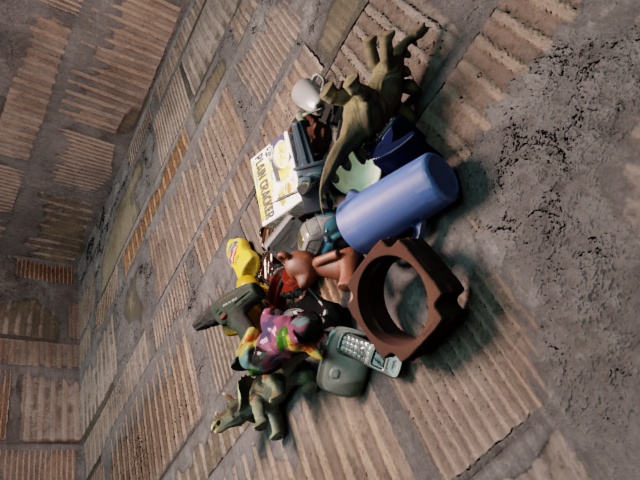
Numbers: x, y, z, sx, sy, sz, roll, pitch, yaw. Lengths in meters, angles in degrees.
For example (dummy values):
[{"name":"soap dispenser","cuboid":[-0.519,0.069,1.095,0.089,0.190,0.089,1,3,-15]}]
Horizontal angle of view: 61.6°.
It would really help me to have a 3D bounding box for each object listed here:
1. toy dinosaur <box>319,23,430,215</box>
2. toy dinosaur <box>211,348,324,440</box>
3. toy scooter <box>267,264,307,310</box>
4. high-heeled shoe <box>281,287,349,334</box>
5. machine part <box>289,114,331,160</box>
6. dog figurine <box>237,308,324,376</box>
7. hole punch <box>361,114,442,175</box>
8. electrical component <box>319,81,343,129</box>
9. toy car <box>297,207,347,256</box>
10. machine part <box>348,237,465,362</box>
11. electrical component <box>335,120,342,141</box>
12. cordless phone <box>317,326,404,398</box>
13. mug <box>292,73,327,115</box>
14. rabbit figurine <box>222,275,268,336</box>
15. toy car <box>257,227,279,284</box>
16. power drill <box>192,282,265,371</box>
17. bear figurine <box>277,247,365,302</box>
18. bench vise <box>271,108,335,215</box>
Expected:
[{"name":"toy dinosaur","cuboid":[0.105,-0.276,1.151,0.471,0.198,0.105,-52,30,-9]},{"name":"toy dinosaur","cuboid":[-0.114,0.352,1.337,0.404,0.131,0.192,-53,40,19]},{"name":"toy scooter","cuboid":[-0.086,0.121,1.392,0.184,0.075,0.135,-15,48,53]},{"name":"high-heeled shoe","cuboid":[-0.013,0.204,1.311,0.145,0.086,0.248,49,147,12]},{"name":"machine part","cuboid":[-0.044,-0.271,1.511,0.179,0.056,0.179,-26,57,49]},{"name":"dog figurine","cuboid":[-0.079,0.233,1.181,0.191,0.108,0.219,-53,22,-13]},{"name":"hole punch","cuboid":[0.174,-0.180,1.114,0.115,0.142,0.092,-50,45,15]},{"name":"electrical component","cuboid":[0.055,-0.346,1.386,0.048,0.074,0.119,43,109,51]},{"name":"toy car","cuboid":[-0.003,-0.004,1.294,0.109,0.103,0.161,-108,35,-43]},{"name":"machine part","cuboid":[0.160,0.110,1.020,0.201,0.087,0.201,54,127,30]},{"name":"electrical component","cuboid":[0.094,-0.270,1.316,0.134,0.058,0.115,2,77,54]},{"name":"cordless phone","cuboid":[0.090,0.268,1.111,0.184,0.088,0.146,17,92,44]},{"name":"mug","cuboid":[-0.013,-0.404,1.505,0.109,0.080,0.107,-54,51,19]},{"name":"rabbit figurine","cuboid":[-0.195,0.175,1.498,0.162,0.122,0.173,-28,59,40]},{"name":"toy car","cuboid":[-0.146,0.029,1.549,0.089,0.053,0.202,-27,58,51]},{"name":"power drill","cuboid":[-0.221,0.233,1.393,0.232,0.086,0.207,-39,50,13]},{"name":"bear figurine","cuboid":[0.004,0.077,1.213,0.196,0.120,0.132,-8,58,17]},{"name":"bench vise","cuboid":[-0.026,-0.187,1.291,0.129,0.223,0.240,-10,99,31]}]
